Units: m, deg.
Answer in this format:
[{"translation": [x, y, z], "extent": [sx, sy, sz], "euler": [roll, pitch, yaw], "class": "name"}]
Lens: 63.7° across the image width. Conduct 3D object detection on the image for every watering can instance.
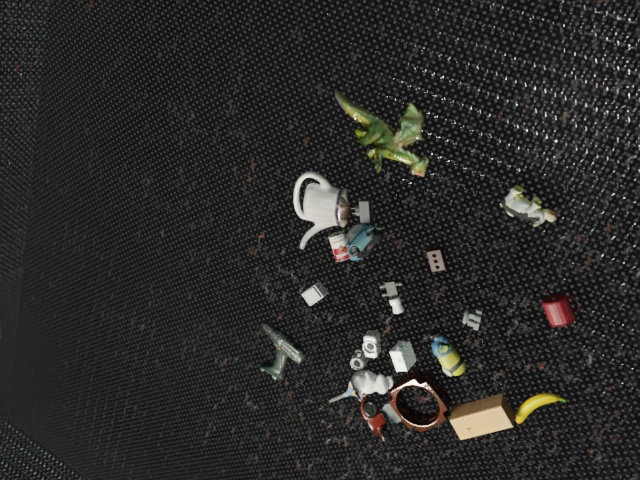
[{"translation": [0.006, -0.099, 1.959], "extent": [0.225, 0.106, 0.340], "euler": [11, 123, 20], "class": "watering can"}]

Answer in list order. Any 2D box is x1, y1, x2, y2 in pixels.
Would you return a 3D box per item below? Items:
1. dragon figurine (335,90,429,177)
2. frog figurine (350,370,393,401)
[{"translation": [0.241, -0.388, 1.785], "extent": [0.241, 0.123, 0.409], "euler": [-28, 94, 11], "class": "dragon figurine"}, {"translation": [0.206, 0.564, 2.050], "extent": [0.160, 0.125, 0.134], "euler": [-27, 130, -4], "class": "frog figurine"}]
